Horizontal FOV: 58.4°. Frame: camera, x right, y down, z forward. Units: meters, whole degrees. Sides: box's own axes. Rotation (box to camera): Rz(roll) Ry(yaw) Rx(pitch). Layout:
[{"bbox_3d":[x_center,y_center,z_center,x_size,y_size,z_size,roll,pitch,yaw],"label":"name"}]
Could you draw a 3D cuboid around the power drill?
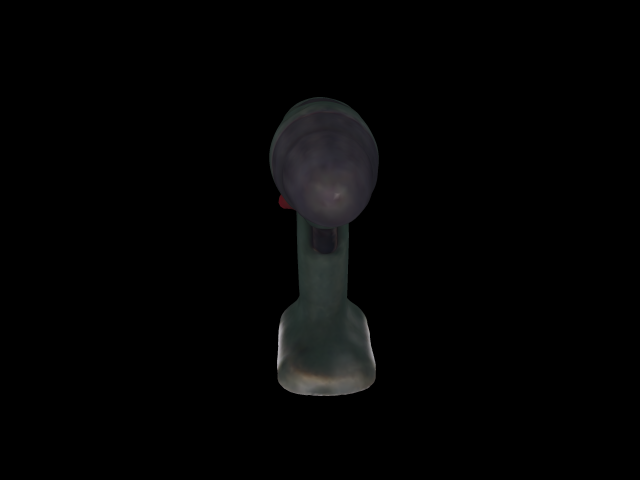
[{"bbox_3d":[0.004,0.001,0.400,0.075,0.208,0.229,-2,31,-3],"label":"power drill"}]
